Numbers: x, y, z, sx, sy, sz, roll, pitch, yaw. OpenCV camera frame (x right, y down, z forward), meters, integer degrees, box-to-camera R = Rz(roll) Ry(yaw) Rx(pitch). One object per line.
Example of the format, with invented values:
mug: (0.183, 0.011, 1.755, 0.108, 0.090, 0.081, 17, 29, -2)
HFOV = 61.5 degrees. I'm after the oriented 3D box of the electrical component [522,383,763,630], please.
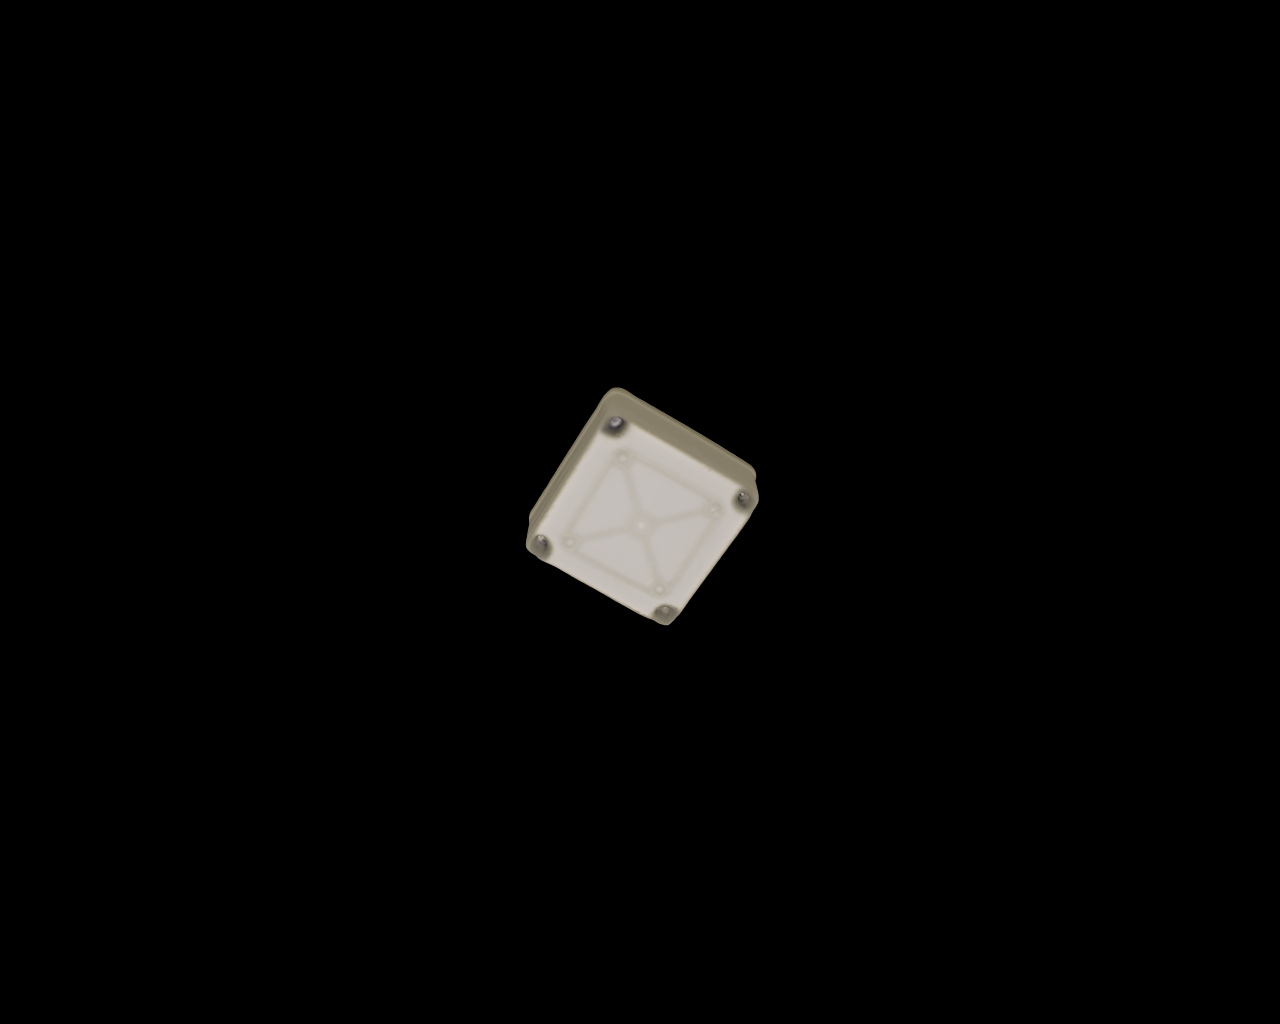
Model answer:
electrical component: (0.001, -0.003, 0.650, 0.109, 0.108, 0.056, 30, 20, -12)
